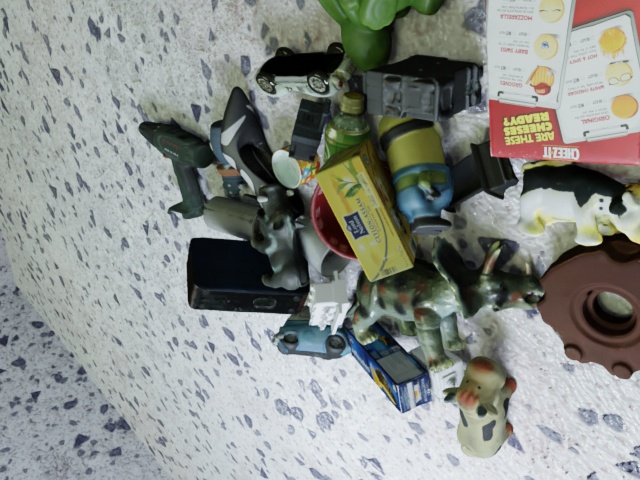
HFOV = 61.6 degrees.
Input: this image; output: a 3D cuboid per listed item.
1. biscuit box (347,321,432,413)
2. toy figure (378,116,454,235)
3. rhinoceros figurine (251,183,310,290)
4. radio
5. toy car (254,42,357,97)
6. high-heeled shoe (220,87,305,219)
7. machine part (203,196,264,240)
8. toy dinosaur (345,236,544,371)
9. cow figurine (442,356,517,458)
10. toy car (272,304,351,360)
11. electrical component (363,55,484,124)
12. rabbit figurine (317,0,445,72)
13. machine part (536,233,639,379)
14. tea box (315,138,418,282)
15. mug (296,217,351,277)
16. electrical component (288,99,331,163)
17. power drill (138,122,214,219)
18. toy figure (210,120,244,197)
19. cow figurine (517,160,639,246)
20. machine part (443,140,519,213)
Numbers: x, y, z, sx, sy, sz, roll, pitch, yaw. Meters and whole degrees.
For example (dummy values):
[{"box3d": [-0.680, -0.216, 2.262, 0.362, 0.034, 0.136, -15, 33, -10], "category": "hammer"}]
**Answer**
[{"box3d": [0.115, 0.213, 0.935, 0.203, 0.059, 0.062, -140, 34, -63], "category": "biscuit box"}, {"box3d": [0.130, -0.097, 0.722, 0.082, 0.089, 0.180, -23, 66, 51], "category": "toy figure"}, {"box3d": [-0.072, -0.004, 0.949, 0.112, 0.073, 0.190, -18, 84, 64], "category": "rhinoceros figurine"}, {"box3d": [-0.136, 0.069, 1.024, 0.073, 0.230, 0.131, 110, 157, -43], "category": "radio"}, {"box3d": [-0.024, -0.258, 0.832, 0.202, 0.073, 0.056, 14, 154, 41], "category": "toy car"}, {"box3d": [-0.099, -0.152, 0.989, 0.145, 0.086, 0.248, 14, 124, 32], "category": "high-heeled shoe"}, {"box3d": [-0.166, -0.042, 1.123, 0.244, 0.079, 0.079, 14, 123, 41], "category": "machine part"}, {"box3d": [0.136, 0.082, 0.855, 0.405, 0.131, 0.192, 4, 103, 51], "category": "toy dinosaur"}, {"box3d": [0.247, 0.259, 0.830, 0.086, 0.127, 0.194, 18, 128, 35], "category": "cow figurine"}, {"box3d": [-0.011, 0.180, 1.071, 0.162, 0.103, 0.109, 8, 157, -5], "category": "toy car"}, {"box3d": [0.123, -0.196, 0.686, 0.134, 0.115, 0.058, 20, 125, 36], "category": "electrical component"}, {"box3d": [0.058, -0.298, 0.696, 0.159, 0.121, 0.170, 49, 155, 18], "category": "rabbit figurine"}, {"box3d": [0.358, 0.081, 0.656, 0.180, 0.056, 0.179, 25, 129, 35], "category": "machine part"}, {"box3d": [0.068, -0.042, 0.735, 0.068, 0.098, 0.169, -23, 105, 23], "category": "tea box"}, {"box3d": [-0.002, -0.003, 0.970, 0.107, 0.081, 0.109, 38, 145, 36], "category": "mug"}, {"box3d": [-0.016, -0.179, 0.845, 0.048, 0.075, 0.119, 13, 163, -3], "category": "electrical component"}, {"box3d": [-0.323, -0.160, 1.226, 0.232, 0.086, 0.207, 17, 118, 37], "category": "power drill"}, {"box3d": [-0.181, -0.162, 1.081, 0.064, 0.058, 0.154, 27, 136, 41], "category": "toy figure"}, {"box3d": [0.314, -0.047, 0.616, 0.168, 0.068, 0.098, 11, 115, 42], "category": "cow figurine"}, {"box3d": [0.203, -0.080, 0.722, 0.139, 0.039, 0.084, -33, 68, 55], "category": "machine part"}]
